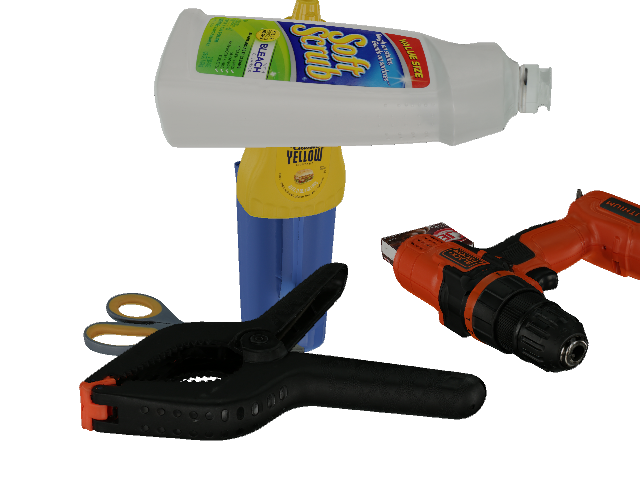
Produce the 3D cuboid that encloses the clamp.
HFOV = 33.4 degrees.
[{"bbox_3d":[-0.035,0.065,0.606,0.209,0.036,0.165,-7,26,-20],"label":"clamp"}]

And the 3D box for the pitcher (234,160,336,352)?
[{"bbox_3d":[-0.044,0.018,1.352,0.145,0.243,0.148,10,14,38],"label":"pitcher"}]

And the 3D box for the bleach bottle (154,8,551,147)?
[{"bbox_3d":[0.024,-0.106,0.705,0.251,0.102,0.068,2,-45,10],"label":"bleach bottle"}]

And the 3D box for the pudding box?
[{"bbox_3d":[0.160,0.015,1.599,0.113,0.039,0.090,-16,26,-20],"label":"pudding box"}]

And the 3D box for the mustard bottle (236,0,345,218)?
[{"bbox_3d":[-0.019,-0.114,0.914,0.096,0.192,0.058,-7,33,-21],"label":"mustard bottle"}]

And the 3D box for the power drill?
[{"bbox_3d":[0.172,0.024,0.767,0.187,0.057,0.185,-15,28,-27],"label":"power drill"}]

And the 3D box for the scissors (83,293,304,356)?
[{"bbox_3d":[-0.121,0.080,1.010,0.201,0.016,0.096,-1,33,-9],"label":"scissors"}]
